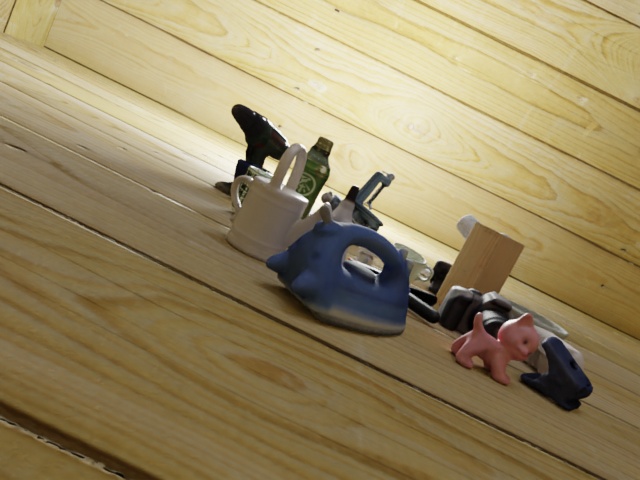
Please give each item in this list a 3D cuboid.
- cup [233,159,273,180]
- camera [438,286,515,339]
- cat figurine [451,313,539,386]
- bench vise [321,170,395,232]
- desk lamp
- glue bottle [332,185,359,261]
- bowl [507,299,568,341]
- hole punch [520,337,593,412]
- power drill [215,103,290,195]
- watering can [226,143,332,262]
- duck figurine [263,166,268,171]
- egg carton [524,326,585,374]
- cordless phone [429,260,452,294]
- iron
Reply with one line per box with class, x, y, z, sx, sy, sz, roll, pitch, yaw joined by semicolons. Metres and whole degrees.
cup;-0.157;-0.126;1.352;0.118;0.095;0.091;23;9;-18
camera;0.310;0.148;1.083;0.143;0.101;0.137;26;9;0
cat figurine;0.289;0.159;0.908;0.128;0.118;0.067;25;9;-9
bench vise;0.112;-0.100;1.556;0.208;0.220;0.121;16;13;-48
desk lamp;0.411;0.048;1.580;0.118;0.213;0.202;18;12;-42
glue bottle;0.024;-0.012;0.958;0.078;0.173;0.037;31;10;28
bowl;0.477;0.204;1.320;0.167;0.075;0.167;26;9;-4
hole punch;0.411;0.224;0.967;0.100;0.091;0.109;32;11;34
power drill;-0.170;-0.206;1.404;0.075;0.208;0.230;31;10;30
watering can;-0.063;-0.064;0.943;0.173;0.194;0.101;25;9;-8
duck figurine;-0.169;-0.160;1.542;0.104;0.086;0.078;29;9;18
egg carton;0.451;0.225;1.146;0.107;0.069;0.150;22;10;-23
cordless phone;0.365;0.069;1.418;0.147;0.185;0.094;29;9;19
iron;0.060;0.047;0.822;0.259;0.141;0.118;20;11;-37
